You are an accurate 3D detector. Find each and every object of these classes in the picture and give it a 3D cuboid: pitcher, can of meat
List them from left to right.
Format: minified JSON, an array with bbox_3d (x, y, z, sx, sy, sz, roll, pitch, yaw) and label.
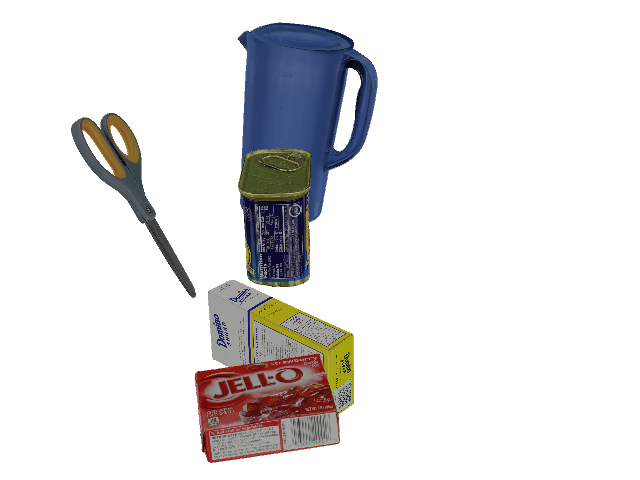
[{"bbox_3d":[-0.035,-0.020,0.883,0.057,0.084,0.102,-1,25,1],"label":"can of meat"},{"bbox_3d":[-0.028,-0.144,1.347,0.144,0.243,0.149,-3,26,-23],"label":"pitcher"}]

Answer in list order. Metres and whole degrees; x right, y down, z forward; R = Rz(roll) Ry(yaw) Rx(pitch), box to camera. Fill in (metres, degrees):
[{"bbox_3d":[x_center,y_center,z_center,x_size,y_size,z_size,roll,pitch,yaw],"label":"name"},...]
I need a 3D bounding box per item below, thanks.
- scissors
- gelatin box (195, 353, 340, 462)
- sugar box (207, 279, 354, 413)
[{"bbox_3d":[-0.171,-0.044,1.045,0.016,0.201,0.096,-25,26,24],"label":"scissors"},{"bbox_3d":[-0.037,0.109,0.709,0.089,0.030,0.073,-7,25,-7],"label":"gelatin box"},{"bbox_3d":[-0.043,0.114,1.142,0.176,0.093,0.048,24,38,37],"label":"sugar box"}]
